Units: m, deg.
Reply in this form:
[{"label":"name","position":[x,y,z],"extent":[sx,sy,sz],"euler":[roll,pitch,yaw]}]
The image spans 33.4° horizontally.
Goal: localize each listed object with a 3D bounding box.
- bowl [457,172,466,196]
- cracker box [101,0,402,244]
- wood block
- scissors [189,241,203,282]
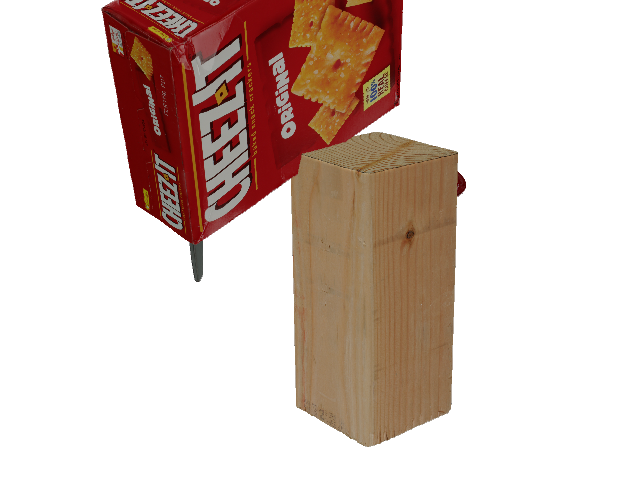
[{"label":"bowl","position":[0.068,-0.047,1.115],"extent":[0.162,0.055,0.162],"euler":[6,23,-3]},{"label":"cracker box","position":[-0.033,-0.120,0.724],"extent":[0.072,0.164,0.213],"euler":[33,54,30]},{"label":"wood block","position":[0.040,0.033,0.794],"extent":[0.090,0.206,0.090],"euler":[-15,24,-37]},{"label":"scissors","position":[-0.119,-0.064,1.142],"extent":[0.096,0.202,0.016],"euler":[-16,-4,-22]}]
